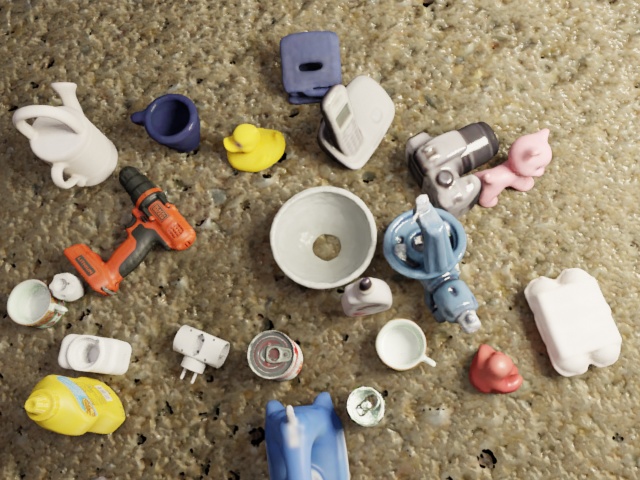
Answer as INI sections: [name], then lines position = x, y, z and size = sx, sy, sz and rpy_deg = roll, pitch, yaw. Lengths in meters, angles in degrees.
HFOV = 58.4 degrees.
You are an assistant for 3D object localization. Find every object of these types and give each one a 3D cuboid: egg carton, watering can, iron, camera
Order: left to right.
[watering can]
position = -0.426, -0.176, 0.946
size = 0.101, 0.194, 0.172
rpy_deg = -24, 73, -1
[iron]
position = -0.017, 0.344, 0.781
size = 0.118, 0.141, 0.258
rpy_deg = -11, 73, 3
[camera]
position = 0.222, -0.125, 0.915
size = 0.137, 0.101, 0.143
rpy_deg = -27, 73, -2
[egg carton]
position = 0.372, 0.119, 0.844
size = 0.107, 0.069, 0.150
rpy_deg = -18, 73, 1

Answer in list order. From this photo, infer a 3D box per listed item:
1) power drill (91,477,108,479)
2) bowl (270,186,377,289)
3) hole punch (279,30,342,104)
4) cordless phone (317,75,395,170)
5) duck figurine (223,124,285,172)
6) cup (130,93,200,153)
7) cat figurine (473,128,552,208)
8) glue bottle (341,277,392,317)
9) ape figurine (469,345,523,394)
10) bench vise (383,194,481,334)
[power drill]
position = -0.290, 0.418, 0.752
size = 0.075, 0.208, 0.230
rpy_deg = 14, 76, 10
[bowl]
position = 0.008, 0.003, 0.912
size = 0.167, 0.075, 0.167
rpy_deg = -2, 74, 5
[hole punch]
position = -0.012, -0.298, 0.994
size = 0.108, 0.091, 0.101
rpy_deg = -5, 73, 5
[cordless phone]
position = 0.054, -0.210, 0.912
size = 0.094, 0.185, 0.148
rpy_deg = 27, 78, 13
[duck figurine]
position = -0.114, -0.166, 0.968
size = 0.104, 0.086, 0.077
rpy_deg = -15, 73, 2
[cup]
position = -0.256, -0.191, 0.985
size = 0.117, 0.095, 0.092
rpy_deg = 3, 74, 7
[cat figurine]
position = 0.305, -0.117, 0.895
size = 0.128, 0.118, 0.067
rpy_deg = -26, 73, -2
[glue bottle]
position = 0.067, 0.078, 0.833
size = 0.078, 0.173, 0.037
rpy_deg = -15, 73, 2
[ape figurine]
position = 0.254, 0.186, 0.825
size = 0.076, 0.092, 0.077
rpy_deg = -23, 73, -1
[bench vise]
position = 0.176, 0.023, 0.814
size = 0.121, 0.220, 0.207
rpy_deg = -44, 74, -7
